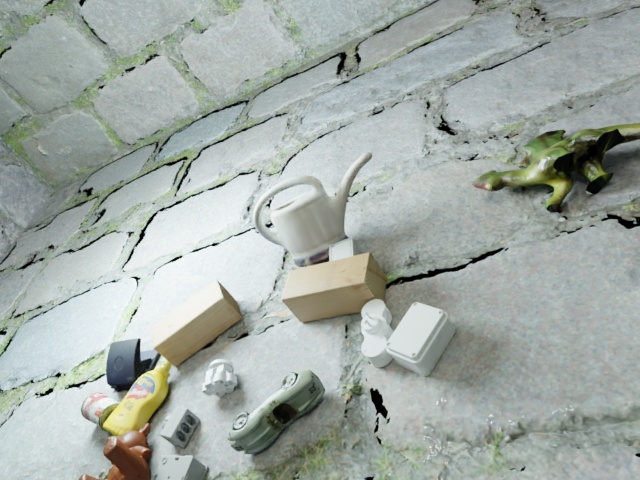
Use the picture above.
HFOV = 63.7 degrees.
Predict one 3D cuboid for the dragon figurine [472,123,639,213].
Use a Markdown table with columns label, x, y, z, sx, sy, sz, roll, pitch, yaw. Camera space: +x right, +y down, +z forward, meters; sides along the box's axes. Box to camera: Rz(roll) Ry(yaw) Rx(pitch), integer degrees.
| label | x | y | z | sx | sy | sz | roll | pitch | yaw |
| --- | --- | --- | --- | --- | --- | --- | --- | --- | --- |
| dragon figurine | 0.522 | -0.195 | 1.086 | 0.409 | 0.120 | 0.247 | -28 | 26 | 8 |

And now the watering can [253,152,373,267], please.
| label | x | y | z | sx | sy | sz | roll | pitch | yaw |
| --- | --- | --- | --- | --- | --- | --- | --- | --- | --- |
| watering can | 0.004 | -0.063 | 1.257 | 0.345 | 0.222 | 0.106 | -22 | 16 | 18 |
